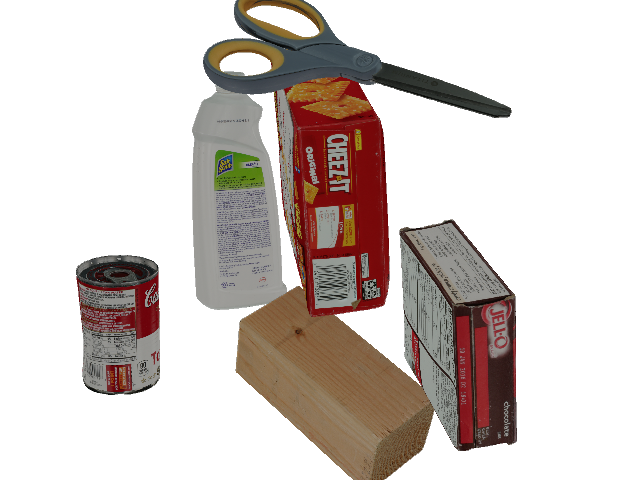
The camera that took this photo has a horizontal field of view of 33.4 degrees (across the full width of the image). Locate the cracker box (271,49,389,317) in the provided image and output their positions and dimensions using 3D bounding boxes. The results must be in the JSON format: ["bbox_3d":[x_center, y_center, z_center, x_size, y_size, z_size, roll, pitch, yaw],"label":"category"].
[{"bbox_3d":[0.005,-0.059,0.907,0.072,0.164,0.214,-6,26,-5],"label":"cracker box"}]

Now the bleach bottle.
[{"bbox_3d":[-0.088,-0.055,1.154,0.102,0.251,0.068,-7,17,-27],"label":"bleach bottle"}]

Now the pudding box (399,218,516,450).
[{"bbox_3d":[0.076,0.050,0.601,0.039,0.090,0.113,-8,23,-10],"label":"pudding box"}]

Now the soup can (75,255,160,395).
[{"bbox_3d":[-0.170,0.071,0.902,0.068,0.102,0.068,1,19,-1],"label":"soup can"}]

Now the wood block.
[{"bbox_3d":[0.013,0.153,1.133,0.090,0.090,0.206,-30,54,-34],"label":"wood block"}]

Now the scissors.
[{"bbox_3d":[0.009,-0.099,0.660,0.202,0.016,0.096,36,64,29],"label":"scissors"}]
